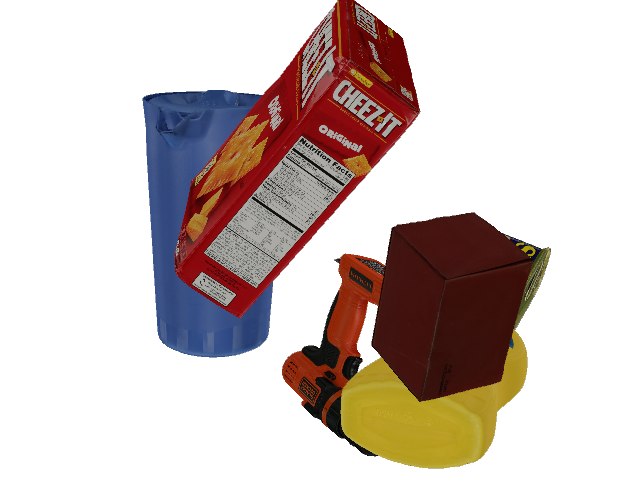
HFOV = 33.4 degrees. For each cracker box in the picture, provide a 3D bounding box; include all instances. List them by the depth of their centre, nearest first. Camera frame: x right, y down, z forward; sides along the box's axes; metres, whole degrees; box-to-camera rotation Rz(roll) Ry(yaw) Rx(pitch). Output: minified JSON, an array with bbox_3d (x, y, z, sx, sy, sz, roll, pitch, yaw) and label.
[{"bbox_3d":[-0.023,-0.069,0.822,0.072,0.214,0.164,34,23,-18],"label":"cracker box"}]

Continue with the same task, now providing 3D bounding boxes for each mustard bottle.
[{"bbox_3d":[0.092,0.089,0.741,0.096,0.058,0.191,6,18,23],"label":"mustard bottle"}]

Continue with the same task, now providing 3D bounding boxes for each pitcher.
[{"bbox_3d":[-0.095,-0.022,1.017,0.149,0.243,0.145,-3,15,-19],"label":"pitcher"}]

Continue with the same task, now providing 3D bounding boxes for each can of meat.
[{"bbox_3d":[0.151,0.034,0.973,0.084,0.057,0.102,23,45,19],"label":"can of meat"}]

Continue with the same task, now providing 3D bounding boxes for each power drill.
[{"bbox_3d":[0.042,0.123,1.186,0.057,0.188,0.185,13,16,-42],"label":"power drill"}]

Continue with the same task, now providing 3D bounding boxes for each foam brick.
[{"bbox_3d":[0.064,0.033,0.538,0.052,0.078,0.051,-9,36,-26],"label":"foam brick"}]
